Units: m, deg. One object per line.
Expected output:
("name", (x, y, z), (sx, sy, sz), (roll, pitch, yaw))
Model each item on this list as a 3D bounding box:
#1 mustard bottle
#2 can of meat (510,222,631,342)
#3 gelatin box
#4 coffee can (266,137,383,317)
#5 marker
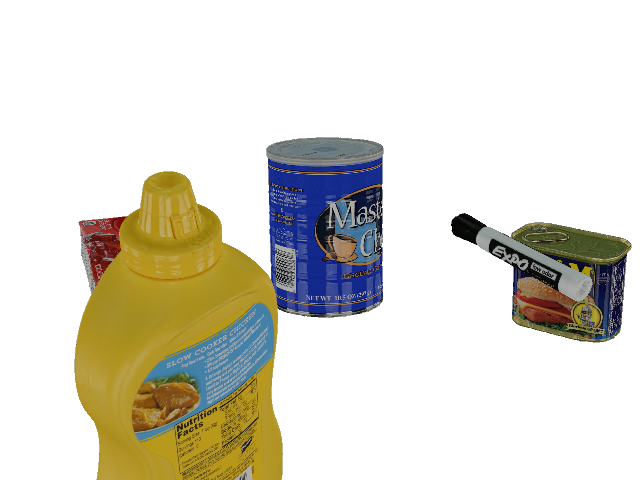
("mustard bottle", (-0.060, 0.057, 0.465), (0.096, 0.192, 0.058), (-29, 44, -36))
("can of meat", (0.221, 0.038, 0.954), (0.102, 0.084, 0.057), (14, 27, 35))
("gelatin box", (-0.111, 0.012, 0.674), (0.073, 0.030, 0.089), (-7, 28, -16))
("coffee can", (0.005, -0.014, 0.948), (0.103, 0.140, 0.103), (-1, 15, 0))
("marker", (0.140, 0.009, 0.761), (0.020, 0.020, 0.121), (0, 23, -44))
